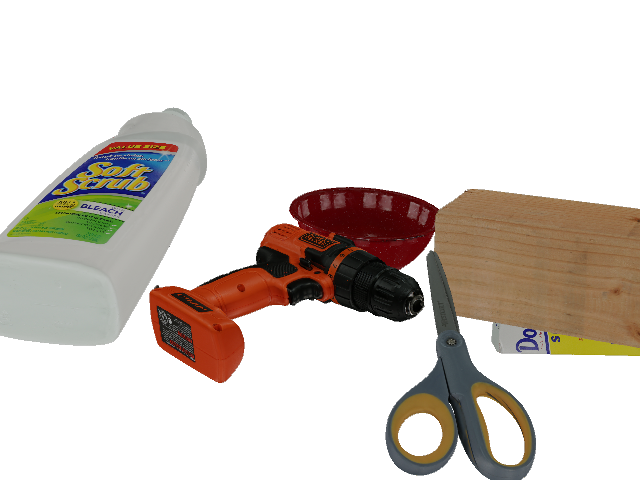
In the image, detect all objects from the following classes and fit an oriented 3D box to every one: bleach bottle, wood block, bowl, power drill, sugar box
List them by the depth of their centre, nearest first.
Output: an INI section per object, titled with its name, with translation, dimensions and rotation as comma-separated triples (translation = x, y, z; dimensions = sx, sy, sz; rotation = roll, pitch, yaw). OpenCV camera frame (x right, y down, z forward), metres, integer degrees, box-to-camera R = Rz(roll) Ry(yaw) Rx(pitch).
[bleach bottle]
translation = -0.146, -0.028, 0.750
dimensions = 0.102, 0.068, 0.250
rotation = 6, 33, 8
[wood block]
translation = 0.204, 0.020, 0.874
dimensions = 0.206, 0.090, 0.090
rotation = 9, 20, 27
[power drill]
translation = -0.032, 0.051, 0.892
dimensions = 0.187, 0.057, 0.185
rotation = -23, 29, -36
[bowl]
translation = 0.047, -0.006, 1.118
dimensions = 0.162, 0.055, 0.162
rotation = 3, 20, -1
[sugar box]
translation = 0.297, 0.088, 1.272
dimensions = 0.176, 0.093, 0.048
rotation = 0, 18, -4

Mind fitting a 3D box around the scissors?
[scissors]
translation = 0.068, 0.078, 0.679
dimensions = 0.096, 0.016, 0.202
rotation = -13, 40, -13
